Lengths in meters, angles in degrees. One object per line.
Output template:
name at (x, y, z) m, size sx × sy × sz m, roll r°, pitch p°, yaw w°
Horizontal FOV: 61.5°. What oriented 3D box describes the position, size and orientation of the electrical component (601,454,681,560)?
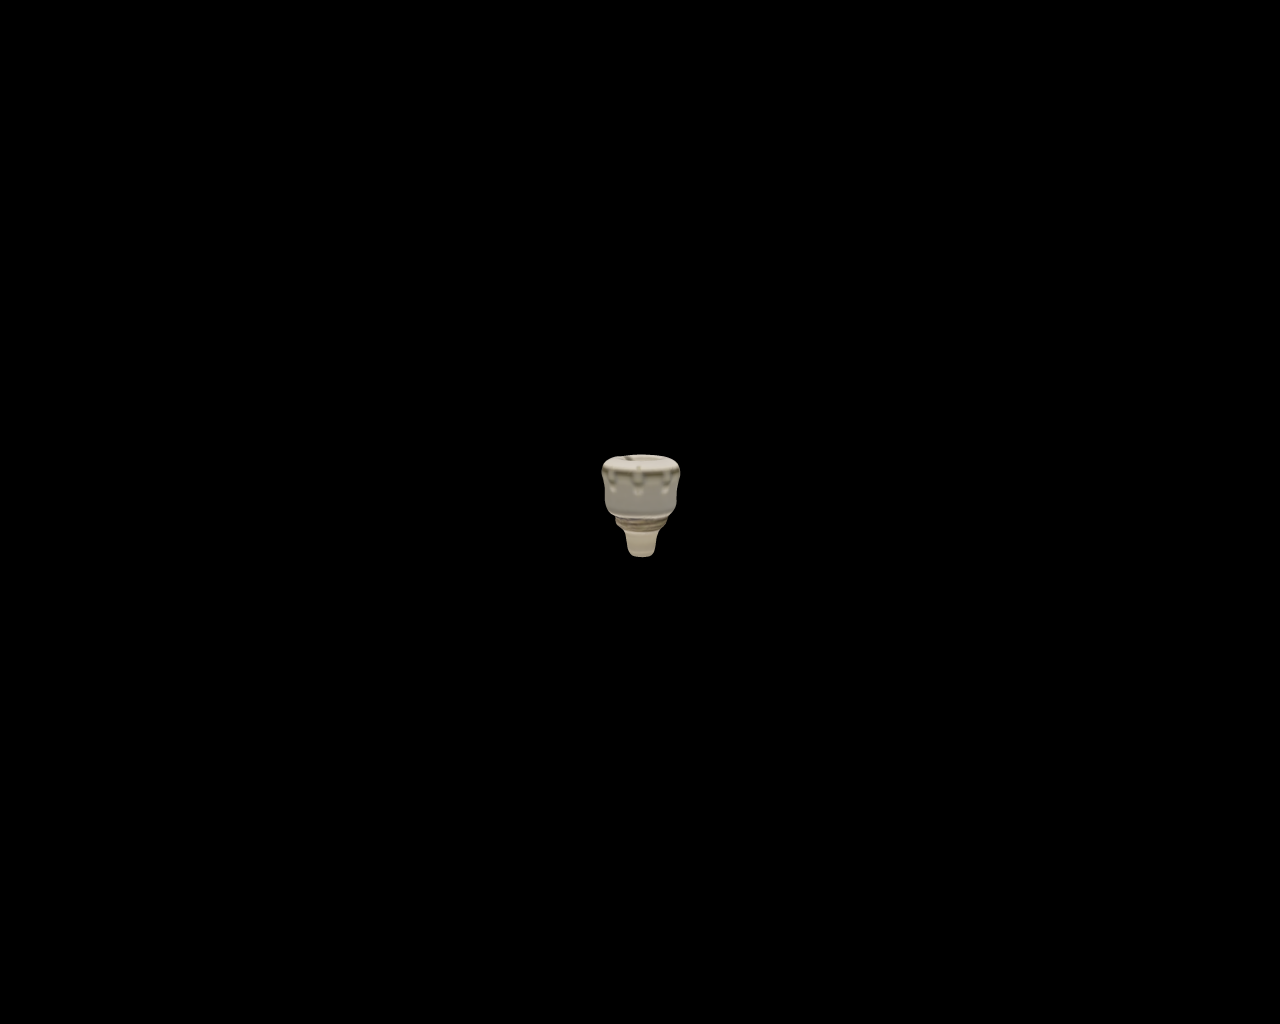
electrical component at (0.001, -0.003, 0.650) m, size 0.048 × 0.062 × 0.048 m, roll 0°, pitch 11°, yaw 0°
